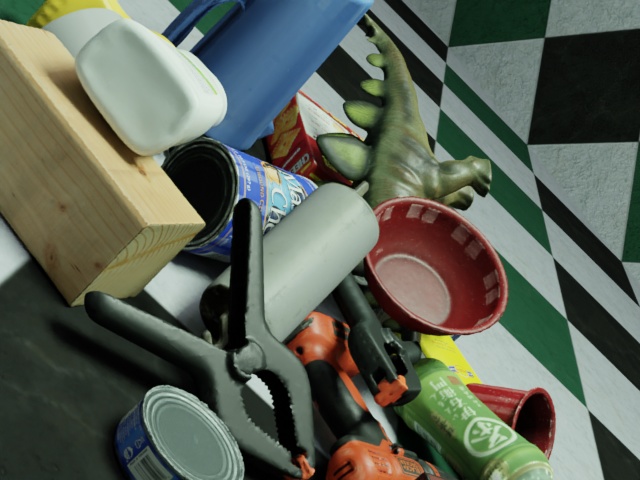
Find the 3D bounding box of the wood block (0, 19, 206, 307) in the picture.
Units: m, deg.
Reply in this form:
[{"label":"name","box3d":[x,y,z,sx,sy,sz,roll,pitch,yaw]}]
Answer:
[{"label":"wood block","box3d":[-0.195,-0.060,0.808,0.206,0.090,0.090,50,18,13]}]

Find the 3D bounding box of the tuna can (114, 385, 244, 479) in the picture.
[{"label":"tuna can","box3d":[-0.093,0.139,0.700,0.086,0.034,0.086,40,19,-17]}]

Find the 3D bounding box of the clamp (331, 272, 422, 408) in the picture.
[{"label":"clamp","box3d":[0.060,0.100,0.932,0.120,0.039,0.171,38,18,-23]}]

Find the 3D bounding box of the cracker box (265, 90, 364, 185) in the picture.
[{"label":"cracker box","box3d":[0.013,-0.086,1.353,0.164,0.072,0.214,35,22,-28]}]

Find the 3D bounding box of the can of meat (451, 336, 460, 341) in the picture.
[{"label":"can of meat","box3d":[0.147,0.076,1.281,0.057,0.084,0.102,35,21,-29]}]

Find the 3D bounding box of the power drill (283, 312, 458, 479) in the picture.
[{"label":"power drill","box3d":[0.045,0.158,0.926,0.184,0.057,0.188,30,23,-50]}]

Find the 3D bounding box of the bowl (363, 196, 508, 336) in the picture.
[{"label":"bowl","box3d":[0.102,0.036,1.047,0.162,0.055,0.162,15,49,-18]}]

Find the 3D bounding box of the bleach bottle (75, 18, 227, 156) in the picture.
[{"label":"bleach bottle","box3d":[-0.120,-0.121,0.895,0.102,0.068,0.250,52,8,1]}]

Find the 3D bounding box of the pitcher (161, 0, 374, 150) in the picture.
[{"label":"pitcher","box3d":[-0.063,-0.231,1.215,0.145,0.243,0.149,50,26,7]}]

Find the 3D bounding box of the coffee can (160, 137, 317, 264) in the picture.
[{"label":"coffee can","box3d":[-0.073,-0.027,0.986,0.140,0.103,0.103,19,32,-53]}]

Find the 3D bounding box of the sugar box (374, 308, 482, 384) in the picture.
[{"label":"sugar box","box3d":[0.117,0.122,1.179,0.093,0.048,0.176,22,31,-51]}]

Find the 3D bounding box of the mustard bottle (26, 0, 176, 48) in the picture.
[{"label":"mustard bottle","box3d":[-0.189,-0.167,1.036,0.191,0.096,0.058,40,17,-17]}]

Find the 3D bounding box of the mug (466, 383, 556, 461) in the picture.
[{"label":"mug","box3d":[0.186,0.193,1.081,0.082,0.093,0.117,4,-21,39]}]

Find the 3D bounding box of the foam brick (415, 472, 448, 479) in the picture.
[{"label":"foam brick","box3d":[0.079,0.226,0.826,0.052,0.078,0.051,26,27,-41]}]

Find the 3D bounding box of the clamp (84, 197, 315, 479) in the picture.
[{"label":"clamp","box3d":[-0.071,0.089,0.777,0.164,0.036,0.210,-26,95,-38]}]

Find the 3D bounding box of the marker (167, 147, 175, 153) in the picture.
[{"label":"marker","box3d":[-0.162,-0.117,1.113,0.020,0.020,0.121,23,29,-50]}]
